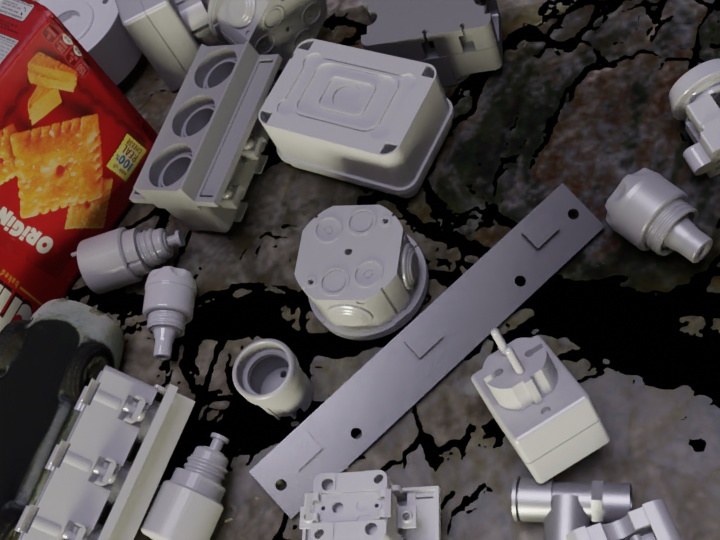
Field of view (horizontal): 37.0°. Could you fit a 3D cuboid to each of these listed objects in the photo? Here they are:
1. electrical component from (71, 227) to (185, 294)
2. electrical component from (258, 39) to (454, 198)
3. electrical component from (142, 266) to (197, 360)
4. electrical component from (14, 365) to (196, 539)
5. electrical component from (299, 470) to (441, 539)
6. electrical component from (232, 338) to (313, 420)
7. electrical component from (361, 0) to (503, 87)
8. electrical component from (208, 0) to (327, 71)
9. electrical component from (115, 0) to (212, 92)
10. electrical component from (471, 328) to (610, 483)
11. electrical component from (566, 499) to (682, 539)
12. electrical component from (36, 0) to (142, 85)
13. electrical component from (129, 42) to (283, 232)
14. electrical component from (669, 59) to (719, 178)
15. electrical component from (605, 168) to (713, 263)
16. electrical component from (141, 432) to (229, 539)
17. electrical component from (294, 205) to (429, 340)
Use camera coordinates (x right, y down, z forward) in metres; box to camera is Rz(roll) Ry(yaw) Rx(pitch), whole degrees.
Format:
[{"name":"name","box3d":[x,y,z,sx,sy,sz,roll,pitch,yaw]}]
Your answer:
[{"name":"electrical component","box3d":[-0.160,-0.011,0.752,0.078,0.040,0.040,-17,58,10]},{"name":"electrical component","box3d":[-0.001,-0.103,0.738,0.113,0.057,0.078,18,70,27]},{"name":"electrical component","box3d":[-0.129,0.030,0.723,0.035,0.035,0.061,-6,63,16]},{"name":"electrical component","box3d":[-0.157,0.124,0.653,0.063,0.079,0.121,27,69,-12]},{"name":"electrical component","box3d":[0.002,0.140,0.600,0.081,0.063,0.042,-7,61,15]},{"name":"electrical component","box3d":[-0.052,0.069,0.667,0.040,0.046,0.040,-8,60,15]},{"name":"electrical component","box3d":[0.052,-0.165,0.754,0.089,0.055,0.050,-6,61,16]},{"name":"electrical component","box3d":[-0.068,-0.191,0.797,0.080,0.080,0.051,-43,63,-7]},{"name":"electrical component","box3d":[-0.133,-0.191,0.815,0.076,0.083,0.047,-26,57,4]},{"name":"electrical component","box3d":[0.092,0.063,0.592,0.047,0.076,0.065,-32,33,0]},{"name":"electrical component","box3d":[0.139,0.158,0.527,0.050,0.089,0.055,-22,58,7]},{"name":"electrical component","box3d":[-0.223,-0.183,0.855,0.108,0.060,0.108,-9,60,16]},{"name":"electrical component","box3d":[-0.101,-0.092,0.758,0.079,0.063,0.121,5,64,34]},{"name":"electrical component","box3d":[0.223,-0.096,0.664,0.066,0.048,0.055,-26,65,4]},{"name":"electrical component","box3d":[0.181,-0.029,0.643,0.043,0.043,0.062,-43,59,-7]},{"name":"electrical component","box3d":[-0.101,0.136,0.651,0.040,0.040,0.078,14,68,25]},{"name":"electrical component","box3d":[0.000,0.000,0.685,0.080,0.051,0.080,-8,60,15]}]
